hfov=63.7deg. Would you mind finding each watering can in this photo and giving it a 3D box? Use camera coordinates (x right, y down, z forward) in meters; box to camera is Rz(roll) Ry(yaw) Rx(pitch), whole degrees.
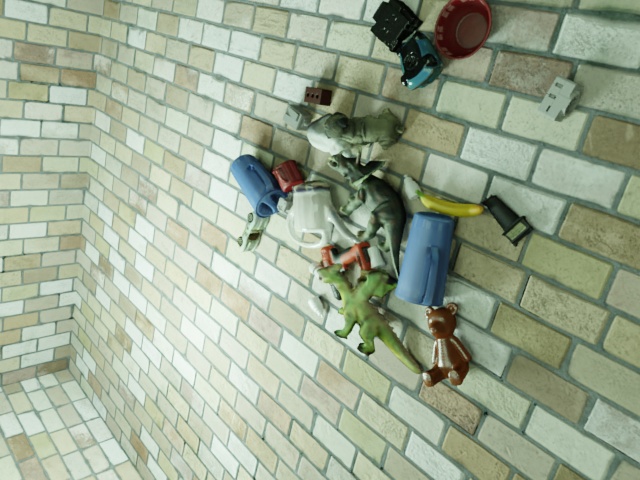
[{"bbox_3d":[0.005,-0.084,1.675,0.347,0.104,0.224,0,93,47],"label":"watering can"}]

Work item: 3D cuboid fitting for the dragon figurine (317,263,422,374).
[{"bbox_3d":[0.161,0.203,1.537,0.413,0.124,0.238,28,118,21],"label":"dragon figurine"}]

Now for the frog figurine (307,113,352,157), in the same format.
[{"bbox_3d":[0.031,-0.310,1.632,0.136,0.123,0.160,145,104,-76],"label":"frog figurine"}]
